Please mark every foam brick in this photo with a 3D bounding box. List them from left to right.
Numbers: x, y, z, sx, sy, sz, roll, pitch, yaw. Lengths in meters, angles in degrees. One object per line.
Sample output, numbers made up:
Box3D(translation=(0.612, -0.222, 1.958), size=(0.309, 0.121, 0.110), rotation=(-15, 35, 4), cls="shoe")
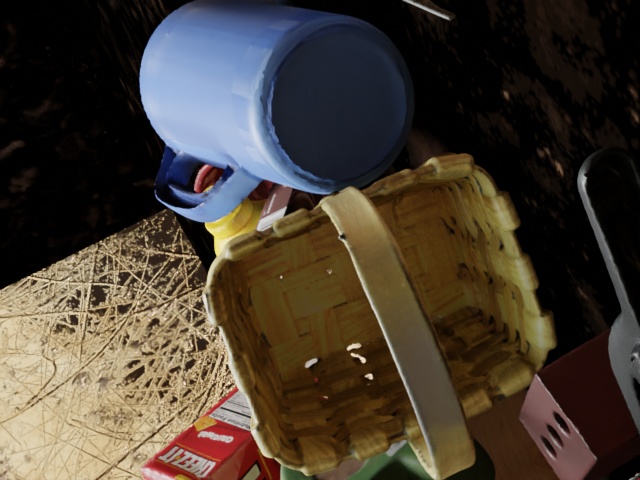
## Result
Box3D(translation=(0.142, 0.090, 0.553), size=(0.053, 0.051, 0.078), rotation=(58, 169, 25), cls="foam brick")

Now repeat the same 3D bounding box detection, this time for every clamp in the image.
Box3D(translation=(0.153, 0.053, 0.434), size=(0.120, 0.039, 0.171), rotation=(-116, 0, -48), cls="clamp")

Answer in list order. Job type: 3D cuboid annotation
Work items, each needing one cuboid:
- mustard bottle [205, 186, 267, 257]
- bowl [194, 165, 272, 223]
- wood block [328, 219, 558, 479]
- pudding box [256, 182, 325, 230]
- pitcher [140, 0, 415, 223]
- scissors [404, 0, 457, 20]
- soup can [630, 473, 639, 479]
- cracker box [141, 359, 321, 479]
Box3D(translation=(-0.033, 0.023, 0.886), size=(0.191, 0.058, 0.096), rotation=(48, -144, -32), cls="mustard bottle")
Box3D(translation=(-0.027, -0.038, 0.941), size=(0.162, 0.162, 0.055), rotation=(73, -150, -46), cls="bowl")
Box3D(translation=(0.082, 0.094, 0.765), size=(0.206, 0.090, 0.090), rotation=(63, 171, -4), cls="wood block")
Box3D(translation=(-0.006, 0.001, 0.839), size=(0.090, 0.039, 0.113), rotation=(44, -135, -26), cls="pudding box")
Box3D(translation=(-0.039, -0.092, 0.737), size=(0.243, 0.144, 0.149), rotation=(-152, 49, -65), cls="pitcher")
Box3D(translation=(0.016, -0.159, 0.630), size=(0.202, 0.016, 0.096), rotation=(32, -165, 28), cls="scissors")
Box3D(translation=(0.178, 0.144, 0.463), size=(0.068, 0.068, 0.102), rotation=(65, 170, -9), cls="soup can")
Box3D(translation=(-0.011, 0.179, 0.819), size=(0.072, 0.213, 0.164), rotation=(6, 125, 47), cls="cracker box")
